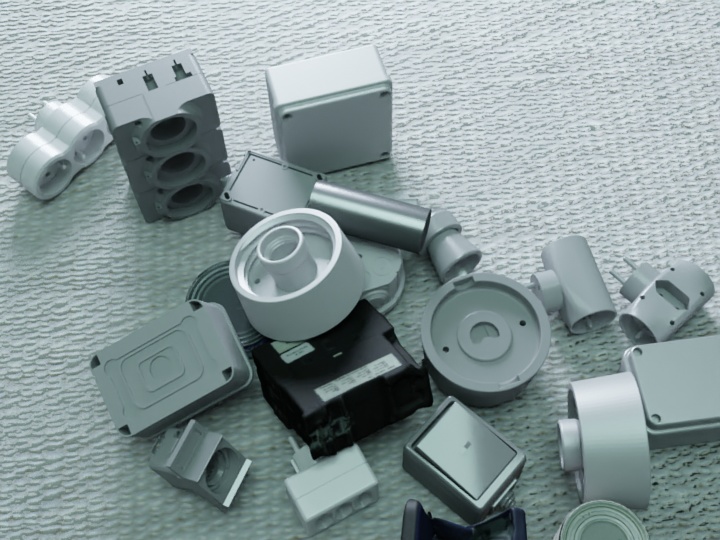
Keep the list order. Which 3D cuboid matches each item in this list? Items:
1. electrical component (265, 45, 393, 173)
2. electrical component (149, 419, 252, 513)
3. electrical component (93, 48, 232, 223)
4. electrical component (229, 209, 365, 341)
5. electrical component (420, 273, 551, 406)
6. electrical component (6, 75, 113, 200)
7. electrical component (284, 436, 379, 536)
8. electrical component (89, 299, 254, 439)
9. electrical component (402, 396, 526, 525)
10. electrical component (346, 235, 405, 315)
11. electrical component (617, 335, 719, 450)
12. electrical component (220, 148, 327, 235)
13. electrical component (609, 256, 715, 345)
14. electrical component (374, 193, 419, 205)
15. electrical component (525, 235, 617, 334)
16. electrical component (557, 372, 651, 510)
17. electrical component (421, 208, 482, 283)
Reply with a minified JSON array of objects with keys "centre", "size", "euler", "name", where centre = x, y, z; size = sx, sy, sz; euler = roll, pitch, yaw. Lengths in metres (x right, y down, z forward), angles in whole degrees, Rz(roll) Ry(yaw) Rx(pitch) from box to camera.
[{"centre":[-0.027,-0.145,1.000],"size":[0.109,0.108,0.056],"euler":[-14,60,-7],"name":"electrical component"},{"centre":[-0.130,0.155,0.861],"size":[0.064,0.081,0.042],"euler":[5,56,37],"name":"electrical component"},{"centre":[-0.170,-0.113,0.960],"size":[0.089,0.150,0.061],"euler":[-22,63,-11],"name":"electrical component"},{"centre":[-0.056,-0.002,0.887],"size":[0.108,0.060,0.108],"euler":[-12,49,14],"name":"electrical component"},{"centre":[0.104,0.063,0.914],"size":[0.108,0.060,0.108],"euler":[0,63,0],"name":"electrical component"},{"centre":[-0.285,-0.137,1.030],"size":[0.074,0.052,0.138],"euler":[35,68,17],"name":"electrical component"},{"centre":[-0.031,0.162,0.871],"size":[0.066,0.047,0.076],"euler":[-26,64,-13],"name":"electrical component"},{"centre":[-0.153,0.082,0.885],"size":[0.113,0.057,0.078],"euler":[-29,76,8],"name":"electrical component"},{"centre":[0.088,0.157,0.864],"size":[0.096,0.061,0.062],"euler":[38,69,19],"name":"electrical component"},{"centre":[0.000,0.000,0.954],"size":[0.080,0.051,0.080],"euler":[0,62,1],"name":"electrical component"},{"centre":[0.278,0.100,0.895],"size":[0.113,0.057,0.078],"euler":[-7,62,-3],"name":"electrical component"},{"centre":[-0.083,-0.062,0.982],"size":[0.096,0.061,0.061],"euler":[20,64,11],"name":"electrical component"},{"centre":[0.256,0.020,0.946],"size":[0.077,0.043,0.079],"euler":[-39,68,-18],"name":"electrical component"},{"centre":[0.030,-0.052,0.989],"size":[0.046,0.040,0.040],"euler":[-4,62,-9],"name":"electrical component"},{"centre":[0.175,0.017,0.948],"size":[0.079,0.043,0.077],"euler":[-13,63,-6],"name":"electrical component"},{"centre":[0.189,0.137,0.851],"size":[0.060,0.108,0.108],"euler":[-5,62,5],"name":"electrical component"},{"centre":[0.077,-0.022,0.969],"size":[0.045,0.045,0.055],"euler":[-28,65,-14],"name":"electrical component"}]
